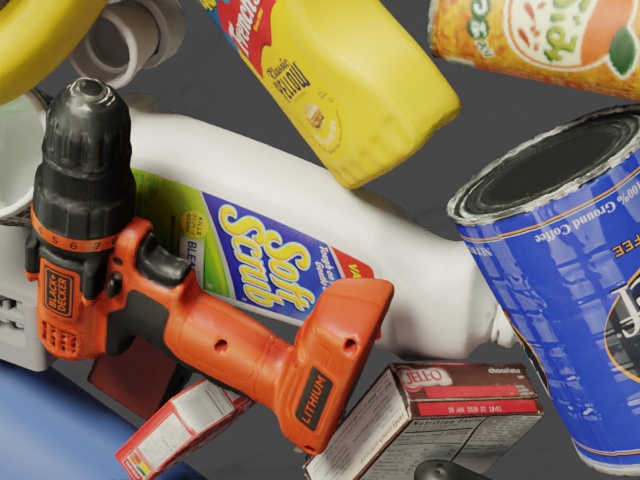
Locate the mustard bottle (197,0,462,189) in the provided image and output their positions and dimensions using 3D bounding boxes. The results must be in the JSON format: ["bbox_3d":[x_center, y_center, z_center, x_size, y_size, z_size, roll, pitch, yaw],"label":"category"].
[{"bbox_3d":[-0.018,-0.116,0.514,0.191,0.058,0.096,51,159,-6],"label":"mustard bottle"}]

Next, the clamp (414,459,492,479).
[{"bbox_3d":[0.148,0.172,0.586,0.210,0.036,0.164,1,143,17],"label":"clamp"}]

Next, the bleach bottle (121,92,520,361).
[{"bbox_3d":[-0.004,0.001,0.579,0.251,0.068,0.103,17,126,15],"label":"bleach bottle"}]

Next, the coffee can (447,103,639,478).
[{"bbox_3d":[0.136,0.023,0.495,0.103,0.102,0.140,-22,105,34],"label":"coffee can"}]

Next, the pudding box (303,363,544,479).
[{"bbox_3d":[0.055,0.111,0.590,0.114,0.089,0.039,-58,39,39],"label":"pudding box"}]

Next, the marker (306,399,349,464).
[{"bbox_3d":[0.009,0.097,0.652,0.020,0.020,0.121,21,124,15],"label":"marker"}]

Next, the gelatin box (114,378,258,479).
[{"bbox_3d":[-0.073,0.108,0.655,0.030,0.089,0.073,52,128,8],"label":"gelatin box"}]

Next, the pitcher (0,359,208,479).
[{"bbox_3d":[-0.192,0.157,0.731,0.243,0.149,0.145,32,110,3],"label":"pitcher"}]

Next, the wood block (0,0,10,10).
[{"bbox_3d":[-0.213,-0.165,0.522,0.091,0.090,0.206,30,151,5],"label":"wood block"}]

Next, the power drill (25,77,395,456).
[{"bbox_3d":[-0.061,0.020,0.541,0.188,0.057,0.185,25,137,9],"label":"power drill"}]

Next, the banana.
[{"bbox_3d":[-0.132,-0.123,0.509,0.198,0.069,0.037,-44,57,17],"label":"banana"}]

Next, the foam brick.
[{"bbox_3d":[-0.103,0.064,0.669,0.051,0.052,0.078,32,127,7],"label":"foam brick"}]
